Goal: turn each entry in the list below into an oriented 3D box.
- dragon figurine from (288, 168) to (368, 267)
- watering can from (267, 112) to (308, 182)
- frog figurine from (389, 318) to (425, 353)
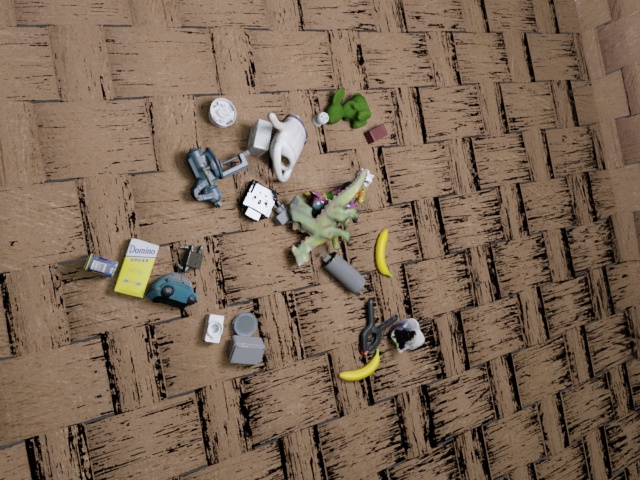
[{"bbox_3d":[0.006,-0.094,1.870,0.242,0.409,0.123,17,3,-11],"label":"dragon figurine"},{"bbox_3d":[-0.121,-0.364,1.826,0.104,0.229,0.339,12,-37,11],"label":"watering can"},{"bbox_3d":[0.355,0.377,2.064,0.123,0.136,0.159,21,10,30],"label":"frog figurine"}]
